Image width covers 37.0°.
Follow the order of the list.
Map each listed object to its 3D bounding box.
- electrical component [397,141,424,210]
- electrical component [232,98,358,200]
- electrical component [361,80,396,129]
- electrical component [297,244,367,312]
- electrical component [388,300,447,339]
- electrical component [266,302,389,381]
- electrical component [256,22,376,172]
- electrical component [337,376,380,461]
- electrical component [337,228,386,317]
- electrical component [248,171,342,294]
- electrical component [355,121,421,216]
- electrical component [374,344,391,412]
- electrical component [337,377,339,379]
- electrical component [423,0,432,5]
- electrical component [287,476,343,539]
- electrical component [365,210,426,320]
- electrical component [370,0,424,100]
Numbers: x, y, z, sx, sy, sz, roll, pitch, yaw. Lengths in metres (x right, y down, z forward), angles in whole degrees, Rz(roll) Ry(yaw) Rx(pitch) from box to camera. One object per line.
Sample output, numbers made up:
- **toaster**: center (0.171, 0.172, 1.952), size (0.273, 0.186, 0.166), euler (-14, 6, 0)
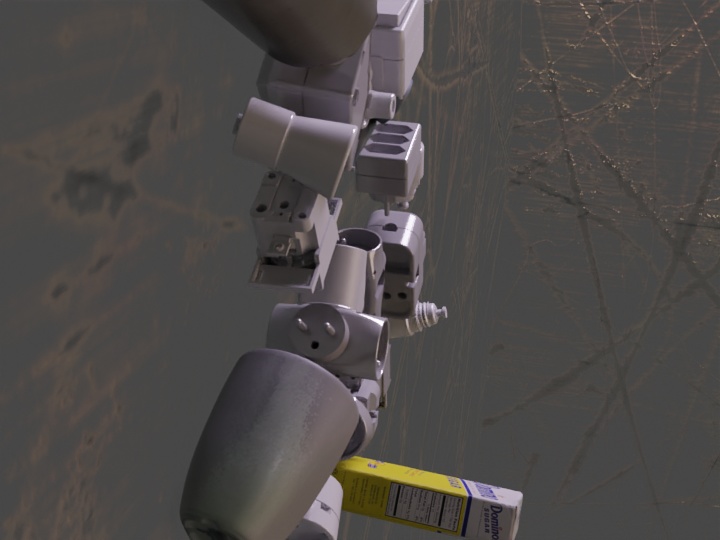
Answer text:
- **electrical component**: center (0.043, -0.096, 1.065), size (0.040, 0.040, 0.078), euler (-69, 163, -51)
- **electrical component**: center (-0.039, -0.071, 0.603), size (0.044, 0.065, 0.044), euler (-160, -90, -87)
- **electrical component**: center (-0.007, -0.116, 0.744), size (0.043, 0.062, 0.043), euler (7, 90, -79)
- **electrical component**: center (-0.018, 0.023, 0.826), size (0.079, 0.043, 0.077), euler (38, 60, -77)
- **electrical component**: center (0.051, 0.049, 1.121), size (0.040, 0.078, 0.040), euler (-8, 90, -76)
- **electrical component**: center (-0.024, 0.044, 0.720), size (0.079, 0.077, 0.044), euler (60, 39, -72)
- **electrical component**: center (-0.027, -0.108, 0.670), size (0.096, 0.061, 0.061), euler (93, 9, -63)
- **electrical component**: center (-0.015, 0.118, 0.868), size (0.057, 0.058, 0.078), euler (-57, 152, -72)
- **electrical component**: center (0.000, 0.000, 0.903), size (0.079, 0.043, 0.077), euler (-66, 160, -57)
- **electrical component**: center (-0.042, -0.027, 0.680), size (0.063, 0.042, 0.081), euler (82, 17, -47)
- **electrical component**: center (0.026, -0.085, 0.969), size (0.065, 0.047, 0.076), euler (-69, 163, -50)
- **electrical component**: center (0.001, 0.101, 0.977), size (0.063, 0.042, 0.081), euler (-67, 160, -50)
- **electrical component**: center (-0.039, 0.101, 0.762), size (0.076, 0.047, 0.065), euler (-59, 155, -67)
- **electrical component**: center (0.048, -0.257, 0.954), size (0.138, 0.052, 0.073), euler (-14, 111, -77)
- **electrical component**: center (-0.041, 0.178, 0.787), size (0.047, 0.055, 0.055), euler (-76, 168, -47)
- **electrical component**: center (0.031, -0.008, 1.027), size (0.059, 0.054, 0.095), euler (-71, 163, -47)
- **electrical component**: center (0.009, -0.170, 0.789), size (0.096, 0.062, 0.061), euler (-69, 162, -51)
